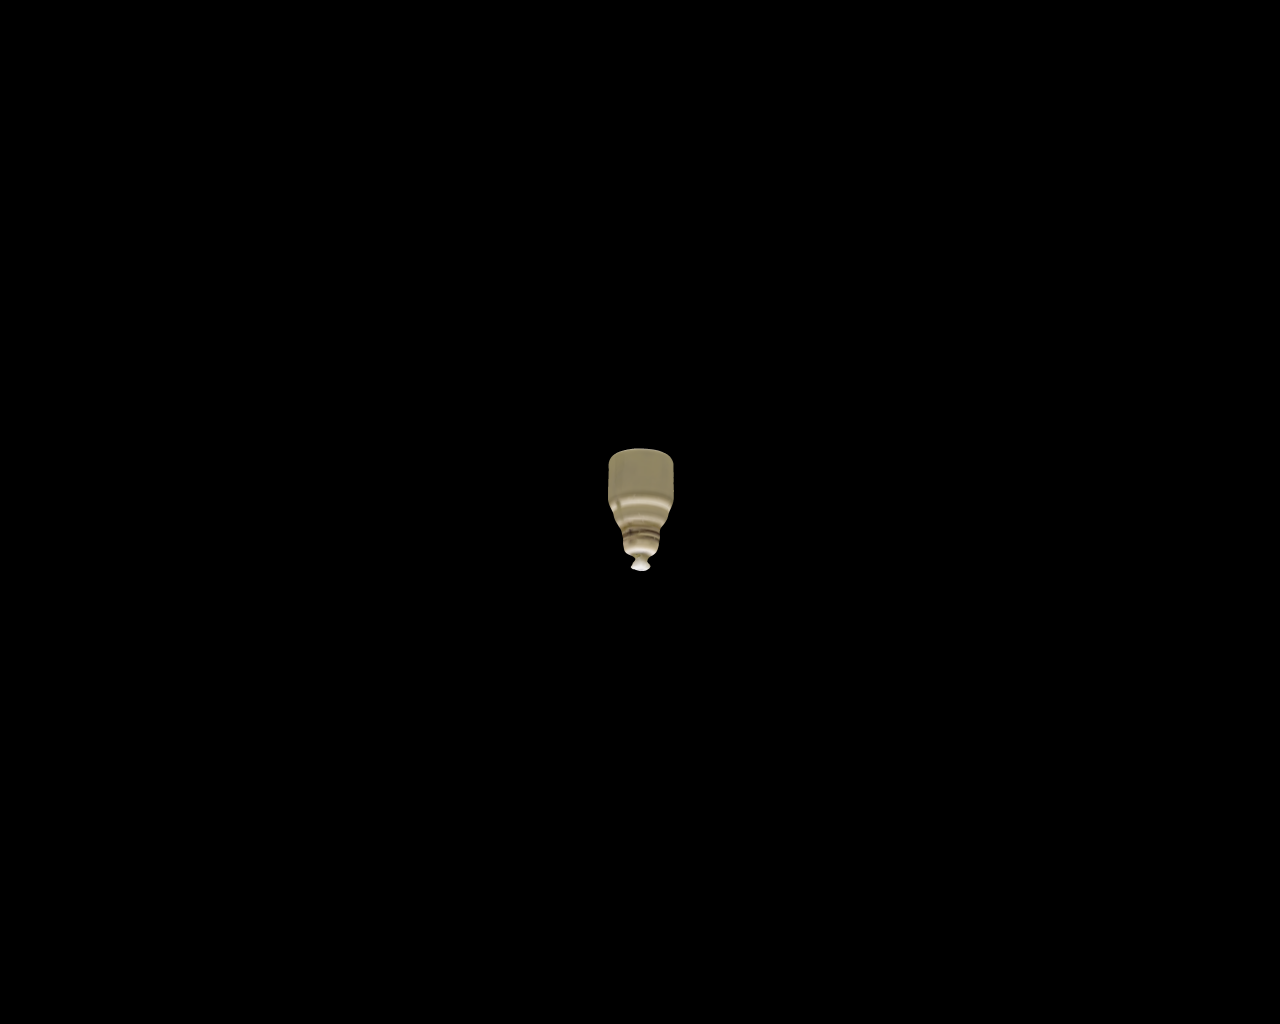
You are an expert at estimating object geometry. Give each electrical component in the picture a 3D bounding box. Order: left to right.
[{"bbox_3d":[0.001,-0.003,0.650,0.040,0.078,0.040,0,-18,0],"label":"electrical component"}]
